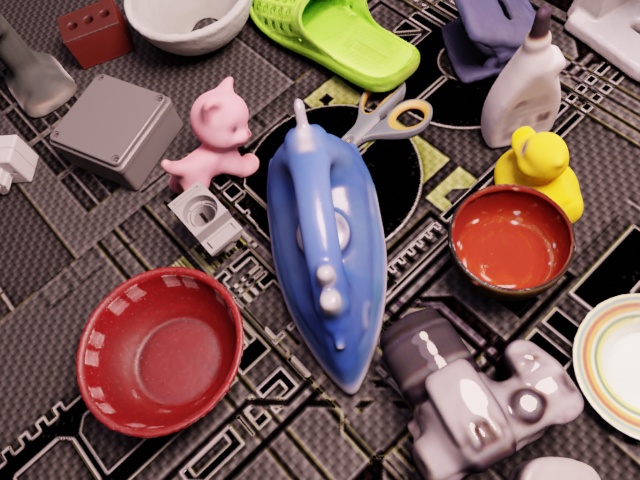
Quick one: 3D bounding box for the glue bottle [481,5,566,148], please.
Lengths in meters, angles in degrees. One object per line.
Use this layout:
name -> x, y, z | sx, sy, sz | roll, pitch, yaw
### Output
glue bottle -> 0.204, -0.159, 0.561 | 0.078, 0.173, 0.037 | -16, 63, 1

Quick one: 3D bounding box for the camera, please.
camera -> 0.121, 0.117, 0.481 | 0.143, 0.101, 0.136 | -27, 63, -5

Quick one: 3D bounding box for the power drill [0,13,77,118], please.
power drill -> -0.382, -0.246, 0.672 | 0.076, 0.209, 0.229 | -40, 65, -11

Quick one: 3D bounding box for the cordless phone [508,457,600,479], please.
cordless phone -> 0.173, 0.219, 0.377 | 0.094, 0.185, 0.147 | -4, 64, 7

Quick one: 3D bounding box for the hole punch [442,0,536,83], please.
hole punch -> 0.197, -0.251, 0.653 | 0.101, 0.091, 0.108 | -13, 63, 2

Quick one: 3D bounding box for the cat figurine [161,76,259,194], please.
cat figurine -> -0.119, -0.108, 0.616 | 0.067, 0.118, 0.128 | 38, 75, 23

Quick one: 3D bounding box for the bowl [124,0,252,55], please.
bowl -> -0.158, -0.295, 0.737 | 0.167, 0.075, 0.167 | -3, 64, 7

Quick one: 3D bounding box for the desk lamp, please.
desk lamp -> 0.330, -0.314, 0.595 | 0.118, 0.214, 0.203 | -35, 64, -8

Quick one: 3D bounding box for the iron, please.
iron -> 0.005, 0.002, 0.532 | 0.118, 0.142, 0.258 | -11, 63, 3

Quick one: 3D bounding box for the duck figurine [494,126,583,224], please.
duck figurine -> 0.220, -0.066, 0.563 | 0.077, 0.086, 0.104 | -27, 63, -5
